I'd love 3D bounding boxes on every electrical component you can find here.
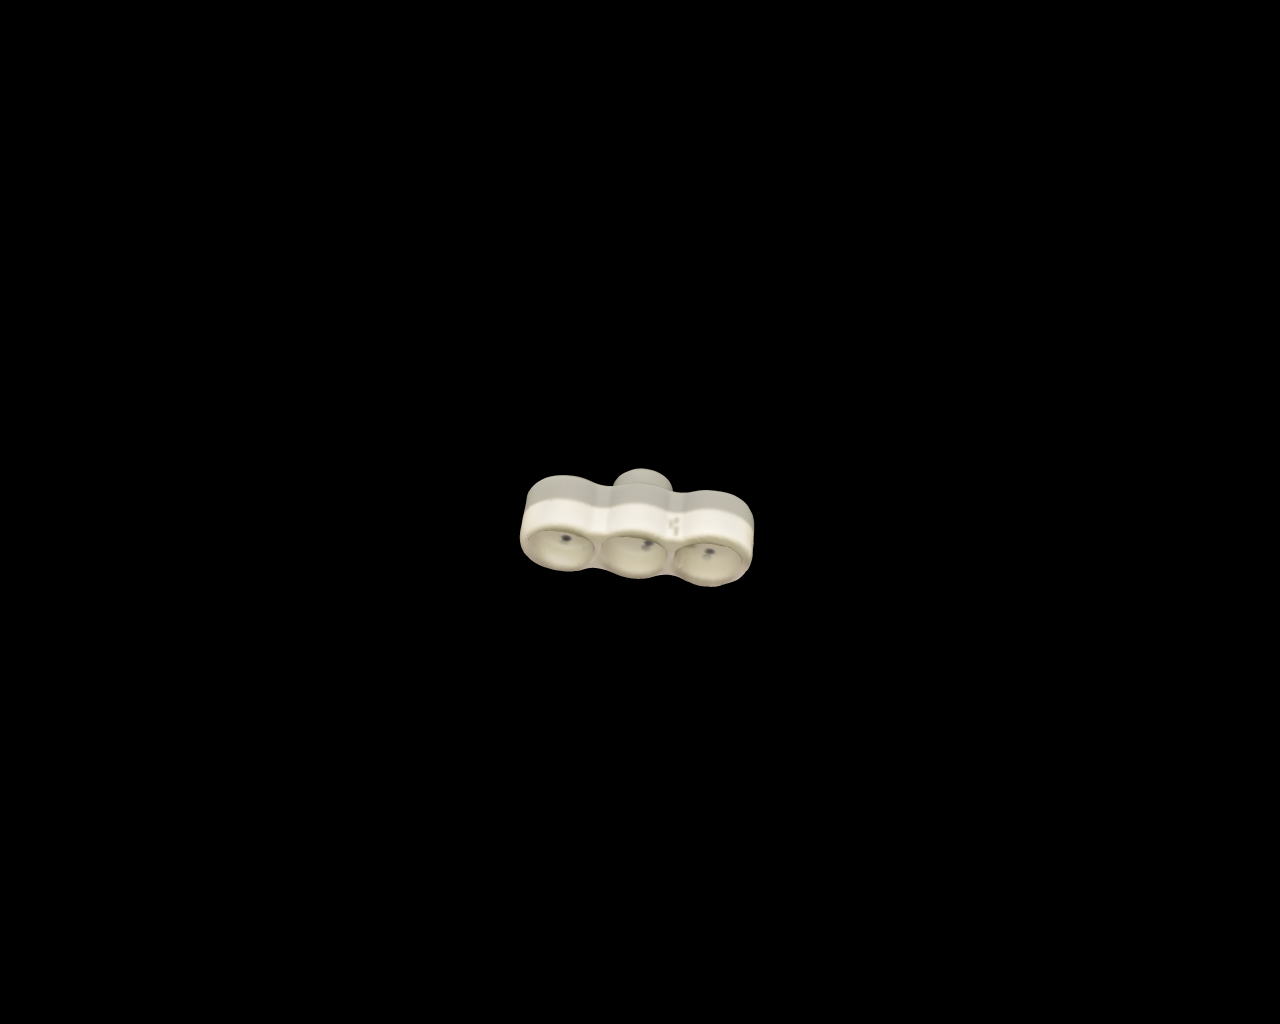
[{"bbox_3d":[0.001,-0.003,0.650,0.138,0.074,0.052,5,-37,4],"label":"electrical component"}]
